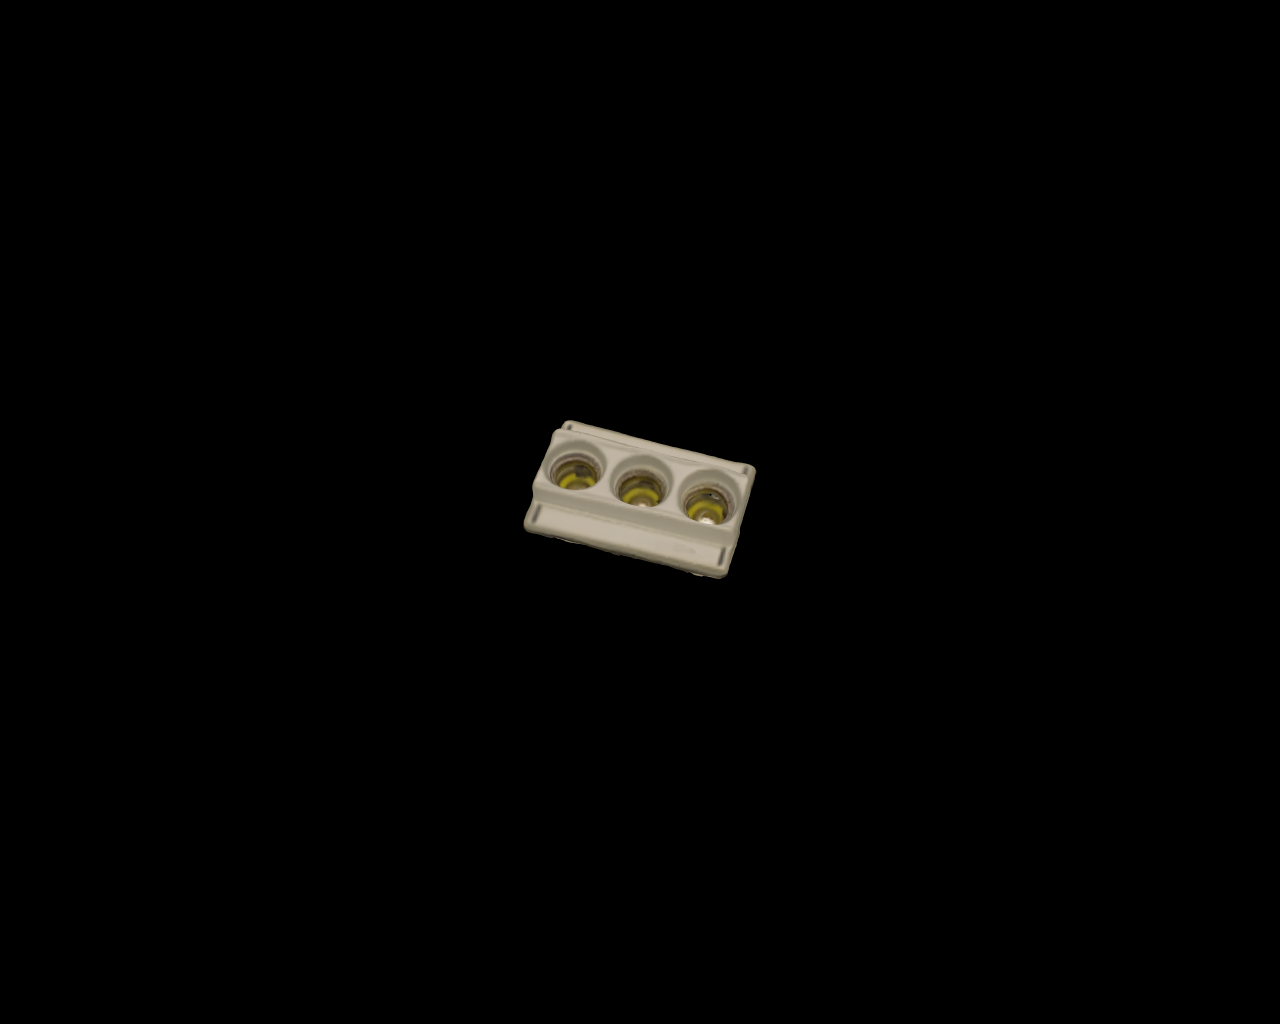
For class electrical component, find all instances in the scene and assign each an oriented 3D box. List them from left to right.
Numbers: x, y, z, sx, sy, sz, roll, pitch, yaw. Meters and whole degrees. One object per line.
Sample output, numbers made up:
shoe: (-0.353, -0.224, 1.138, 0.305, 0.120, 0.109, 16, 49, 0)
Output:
electrical component: (0.001, -0.003, 0.650, 0.121, 0.079, 0.063, 14, -32, 9)
